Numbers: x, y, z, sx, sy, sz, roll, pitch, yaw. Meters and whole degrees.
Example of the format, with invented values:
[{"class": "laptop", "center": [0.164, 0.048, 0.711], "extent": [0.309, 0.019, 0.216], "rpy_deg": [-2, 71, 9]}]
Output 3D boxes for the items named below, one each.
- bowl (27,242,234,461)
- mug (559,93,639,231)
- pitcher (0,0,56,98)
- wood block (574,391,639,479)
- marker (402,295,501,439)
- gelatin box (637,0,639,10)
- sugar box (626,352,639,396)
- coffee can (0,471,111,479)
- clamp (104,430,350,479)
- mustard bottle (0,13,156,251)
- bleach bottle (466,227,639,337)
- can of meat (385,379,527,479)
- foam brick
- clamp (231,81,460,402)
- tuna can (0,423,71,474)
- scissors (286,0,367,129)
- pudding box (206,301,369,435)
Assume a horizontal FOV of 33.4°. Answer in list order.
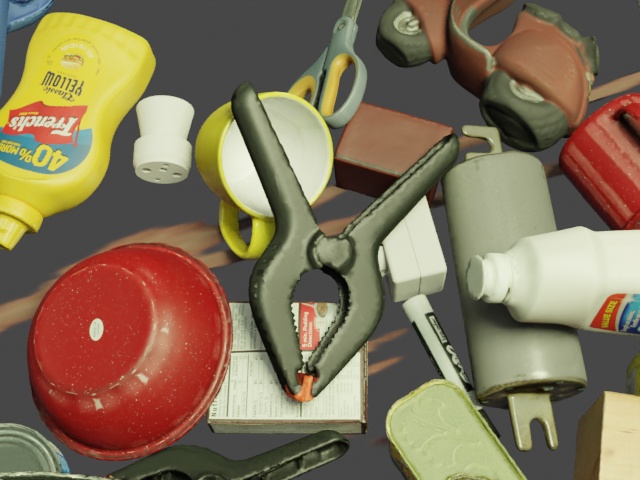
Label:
[{"class": "bowl", "center": [-0.144, 0.068, 0.740], "extent": [0.162, 0.055, 0.162], "rpy_deg": [-7, 68, 16]}, {"class": "mug", "center": [0.226, -0.056, 0.760], "extent": [0.093, 0.117, 0.081], "rpy_deg": [-32, 65, -5]}, {"class": "pitcher", "center": [-0.296, -0.217, 0.851], "extent": [0.149, 0.145, 0.243], "rpy_deg": [-8, 71, 13]}, {"class": "wood block", "center": [0.274, 0.165, 0.682], "extent": [0.206, 0.091, 0.090], "rpy_deg": [8, 69, 6]}, {"class": "marker", "center": [0.093, 0.094, 0.757], "extent": [0.020, 0.020, 0.121], "rpy_deg": [-24, 69, -7]}, {"class": "gelatin box", "center": [0.302, -0.193, 0.854], "extent": [0.089, 0.030, 0.073], "rpy_deg": [-5, 67, 0]}, {"class": "sugar box", "center": [0.300, 0.097, 0.706], "extent": [0.176, 0.093, 0.048], "rpy_deg": [4, 69, 5]}, {"class": "coffee can", "center": [-0.165, 0.222, 0.657], "extent": [0.103, 0.103, 0.140], "rpy_deg": [7, 85, 5]}, {"class": "clamp", "center": [-0.063, 0.169, 0.717], "extent": [0.172, 0.039, 0.120], "rpy_deg": [10, 45, 18]}, {"class": "mustard bottle", "center": [-0.205, -0.080, 0.820], "extent": [0.096, 0.058, 0.191], "rpy_deg": [18, 71, 9]}, {"class": "bleach bottle", "center": [0.212, 0.030, 0.694], "extent": [0.250, 0.103, 0.068], "rpy_deg": [2, 64, -16]}, {"class": "can of meat", "center": [0.087, 0.151, 0.700], "extent": [0.057, 0.084, 0.102], "rpy_deg": [-32, 70, -10]}, {"class": "foam brick", "center": [0.055, -0.062, 0.803], "extent": [0.078, 0.053, 0.051], "rpy_deg": [17, 70, 8]}, {"class": "clamp", "center": [-0.005, 0.001, 0.720], "extent": [0.164, 0.036, 0.210], "rpy_deg": [19, 83, -13]}, {"class": "tuna can", "center": [-0.215, 0.172, 0.734], "extent": [0.086, 0.034, 0.086], "rpy_deg": [-1, 68, 2]}, {"class": "scissors", "center": [0.005, -0.153, 0.855], "extent": [0.096, 0.016, 0.201], "rpy_deg": [-30, 38, 29]}, {"class": "pudding box", "center": [-0.022, 0.090, 0.755], "extent": [0.113, 0.039, 0.090], "rpy_deg": [-1, 69, 5]}]
